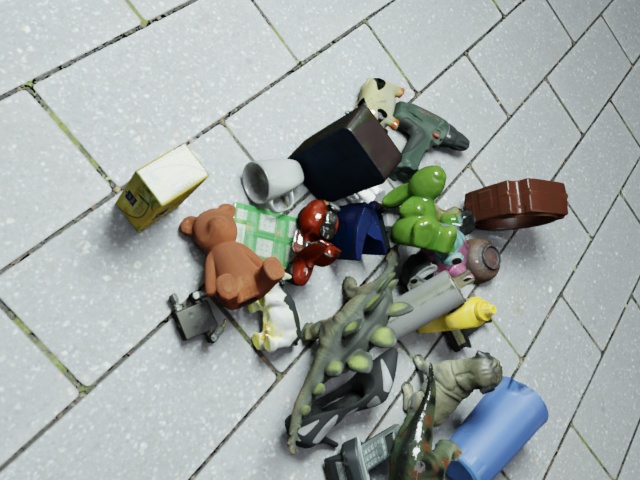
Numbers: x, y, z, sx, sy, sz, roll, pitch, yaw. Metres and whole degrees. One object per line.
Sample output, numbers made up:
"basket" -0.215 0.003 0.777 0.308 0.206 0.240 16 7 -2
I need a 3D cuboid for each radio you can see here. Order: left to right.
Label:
"radio" 0.043 -0.155 1.038 0.131 0.230 0.073 48 62 -16

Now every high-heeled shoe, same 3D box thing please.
"high-heeled shoe" 0.040 0.279 0.998 0.145 0.086 0.248 43 75 -33

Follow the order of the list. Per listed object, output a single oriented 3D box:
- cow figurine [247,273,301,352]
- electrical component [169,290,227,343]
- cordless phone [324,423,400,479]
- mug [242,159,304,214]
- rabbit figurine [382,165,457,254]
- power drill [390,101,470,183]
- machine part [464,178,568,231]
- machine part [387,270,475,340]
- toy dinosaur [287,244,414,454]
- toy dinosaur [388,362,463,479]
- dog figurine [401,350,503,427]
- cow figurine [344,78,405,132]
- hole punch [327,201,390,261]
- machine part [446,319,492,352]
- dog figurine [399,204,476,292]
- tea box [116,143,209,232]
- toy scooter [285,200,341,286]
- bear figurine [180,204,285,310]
"cow figurine" -0.080 0.116 0.991 0.098 0.068 0.167 -3 83 -37
"electrical component" -0.207 0.131 0.924 0.078 0.045 0.102 -15 85 -34
"cordless phone" 0.107 0.438 1.021 0.184 0.089 0.146 -8 81 -46
"mug" -0.079 -0.110 1.042 0.107 0.081 0.109 -23 87 -40
"rabbit figurine" 0.211 -0.067 1.102 0.121 0.159 0.170 13 91 -30
"power drill" 0.253 -0.210 1.266 0.232 0.086 0.207 29 69 -20
"machine part" 0.466 -0.079 1.287 0.201 0.201 0.087 1 80 -31
"machine part" 0.205 0.135 1.094 0.243 0.079 0.079 -33 97 9
"toy dinosaur" 0.050 0.176 0.978 0.105 0.198 0.471 42 59 -12
"toy dinosaur" 0.179 0.443 0.980 0.192 0.131 0.404 5 76 -62
"dog figurine" 0.268 0.309 1.078 0.121 0.191 0.172 21 69 -25
"cow figurine" 0.108 -0.280 1.191 0.127 0.085 0.195 24 61 -16
"hole punch" 0.067 -0.015 1.080 0.092 0.142 0.115 -17 99 -29
"machine part" 0.341 0.197 1.242 0.139 0.039 0.084 -29 85 -31
"dog figurine" 0.262 0.014 1.204 0.108 0.192 0.219 49 27 -32
"tea box" -0.260 -0.081 0.873 0.098 0.170 0.068 -41 100 -30
"toy scooter" -0.002 -0.003 1.010 0.075 0.135 0.184 26 67 -22
"bear figurine" -0.156 0.015 0.918 0.120 0.132 0.196 -18 75 -23
